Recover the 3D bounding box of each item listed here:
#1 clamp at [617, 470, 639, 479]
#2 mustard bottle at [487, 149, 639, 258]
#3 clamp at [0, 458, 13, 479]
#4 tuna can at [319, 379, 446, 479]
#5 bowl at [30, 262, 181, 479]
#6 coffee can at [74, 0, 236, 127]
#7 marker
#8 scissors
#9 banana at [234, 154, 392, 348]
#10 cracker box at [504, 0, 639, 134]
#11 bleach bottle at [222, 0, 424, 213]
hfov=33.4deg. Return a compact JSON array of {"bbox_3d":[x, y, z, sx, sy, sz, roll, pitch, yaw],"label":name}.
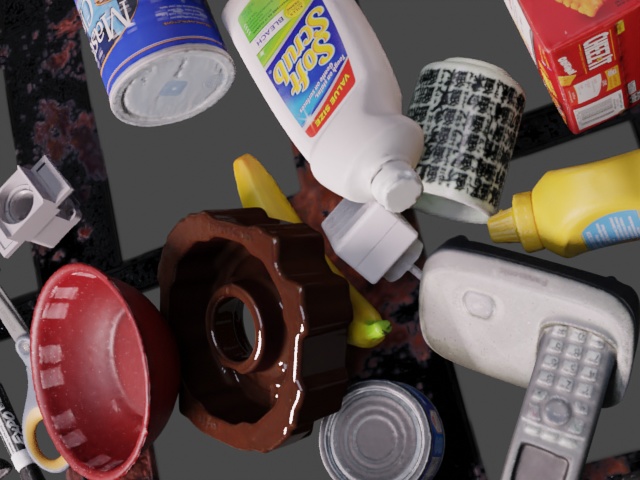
[{"bbox_3d":[0.242,0.174,0.663,0.210,0.036,0.164,-10,75,21],"label":"clamp"},{"bbox_3d":[0.203,-0.027,0.691,0.192,0.096,0.058,-14,74,19],"label":"mustard bottle"},{"bbox_3d":[-0.322,0.255,0.877,0.172,0.039,0.120,-17,69,17],"label":"clamp"},{"bbox_3d":[0.043,0.141,0.754,0.086,0.033,0.086,-5,77,21],"label":"tuna can"},{"bbox_3d":[-0.152,0.094,0.792,0.162,0.055,0.162,8,101,46],"label":"bowl"},{"bbox_3d":[-0.139,-0.178,0.860,0.103,0.102,0.140,-28,69,14],"label":"coffee can"},{"bbox_3d":[-0.253,0.160,0.879,0.020,0.020,0.121,-37,67,11],"label":"marker"},{"bbox_3d":[-0.243,0.107,0.870,0.202,0.016,0.096,39,98,14],"label":"scissors"},{"bbox_3d":[-0.006,0.016,0.787,0.037,0.070,0.198,-21,53,-29],"label":"banana"},{"bbox_3d":[0.147,-0.197,0.714,0.072,0.164,0.214,-26,70,12],"label":"cracker box"},{"bbox_3d":[0.013,-0.114,0.760,0.103,0.068,0.251,-41,47,11],"label":"bleach bottle"}]
